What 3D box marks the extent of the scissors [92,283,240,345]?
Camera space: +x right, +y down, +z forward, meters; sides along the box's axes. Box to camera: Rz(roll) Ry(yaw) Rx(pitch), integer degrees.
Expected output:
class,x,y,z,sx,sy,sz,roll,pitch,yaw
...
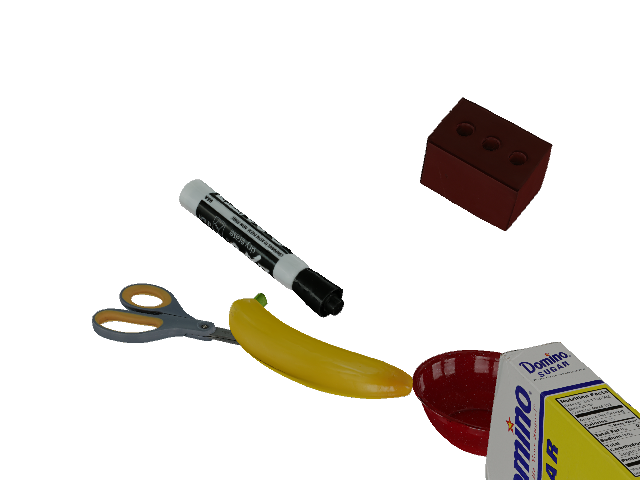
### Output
class,x,y,z,sx,sy,sz,roll,pitch,yaw
scissors,-0.119,0.076,1.040,0.201,0.016,0.096,3,32,-2

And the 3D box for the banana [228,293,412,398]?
class,x,y,z,sx,sy,sz,roll,pitch,yaw
banana,-0.016,0.082,0.847,0.069,0.037,0.198,-24,34,-33

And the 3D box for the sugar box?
class,x,y,z,sx,sy,sz,roll,pitch,yaw
sugar box,0.143,0.133,0.519,0.048,0.093,0.176,-9,27,-23

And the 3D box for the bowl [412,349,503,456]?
class,x,y,z,sx,sy,sz,roll,pitch,yaw
bowl,0.173,0.175,1.103,0.162,0.055,0.162,3,24,-2

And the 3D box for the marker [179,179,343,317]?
class,x,y,z,sx,sy,sz,roll,pitch,yaw
marker,-0.033,0.004,0.590,0.121,0.020,0.020,37,20,28

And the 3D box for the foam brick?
class,x,y,z,sx,sy,sz,roll,pitch,yaw
foam brick,0.120,-0.055,0.776,0.078,0.053,0.051,31,-31,17
